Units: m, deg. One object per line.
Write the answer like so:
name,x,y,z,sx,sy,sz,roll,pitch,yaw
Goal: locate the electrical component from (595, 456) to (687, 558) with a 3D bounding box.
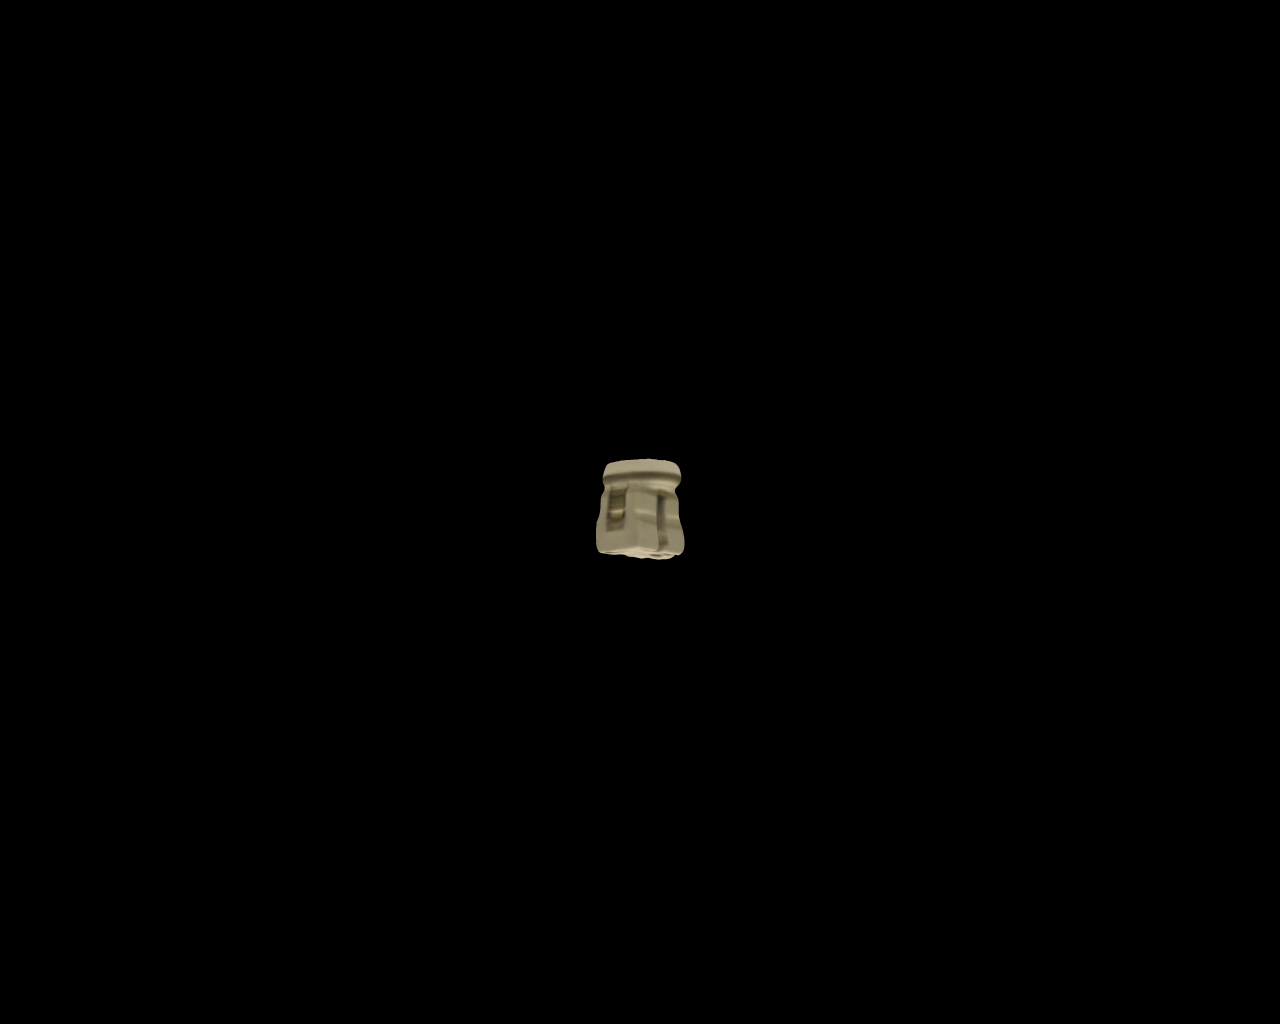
electrical component,0.001,-0.003,0.650,0.048,0.055,0.066,-7,-11,39
